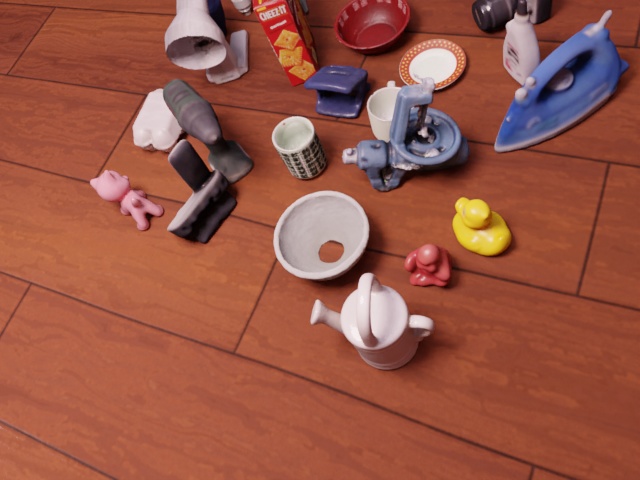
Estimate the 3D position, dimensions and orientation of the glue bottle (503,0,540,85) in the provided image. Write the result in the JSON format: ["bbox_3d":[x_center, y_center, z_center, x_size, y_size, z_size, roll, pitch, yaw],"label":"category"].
[{"bbox_3d":[0.352,-0.352,1.002,0.037,0.173,0.078,-32,58,0],"label":"glue bottle"}]

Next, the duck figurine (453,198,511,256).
[{"bbox_3d":[0.256,-0.028,0.913,0.077,0.086,0.104,-42,58,-6],"label":"duck figurine"}]

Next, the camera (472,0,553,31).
[{"bbox_3d":[0.360,-0.480,1.111,0.137,0.101,0.143,-26,58,3],"label":"camera"}]

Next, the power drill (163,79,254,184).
[{"bbox_3d":[-0.209,-0.201,1.086,0.075,0.209,0.229,-39,58,-4],"label":"power drill"}]

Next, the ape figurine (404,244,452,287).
[{"bbox_3d":[0.173,0.035,0.903,0.076,0.092,0.077,-43,58,-7],"label":"ape figurine"}]

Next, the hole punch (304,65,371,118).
[{"bbox_3d":[0.034,-0.309,1.132,0.108,0.091,0.101,13,68,24],"label":"hole punch"}]

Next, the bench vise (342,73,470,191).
[{"bbox_3d":[0.139,-0.166,0.946,0.207,0.220,0.121,-28,58,3],"label":"bench vise"}]

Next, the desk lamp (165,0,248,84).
[{"bbox_3d":[-0.241,-0.431,1.216,0.117,0.214,0.203,-11,60,13],"label":"desk lamp"}]

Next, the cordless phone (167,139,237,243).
[{"bbox_3d":[-0.248,-0.091,1.054,0.093,0.185,0.148,23,72,27],"label":"cordless phone"}]

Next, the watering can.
[{"bbox_3d":[0.073,0.118,0.832,0.172,0.194,0.101,-19,59,8],"label":"watering can"}]

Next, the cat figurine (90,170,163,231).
[{"bbox_3d":[-0.392,-0.091,1.142,0.127,0.118,0.067,32,77,30],"label":"cat figurine"}]

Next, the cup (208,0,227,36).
[{"bbox_3d":[-0.261,-0.499,1.329,0.091,0.095,0.118,12,67,24],"label":"cup"}]

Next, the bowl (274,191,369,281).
[{"bbox_3d":[0.009,0.004,0.984,0.167,0.075,0.167,-8,61,14],"label":"bowl"}]

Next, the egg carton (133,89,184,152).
[{"bbox_3d":[-0.336,-0.260,1.241,0.107,0.069,0.150,7,66,22],"label":"egg carton"}]

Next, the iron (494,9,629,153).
[{"bbox_3d":[0.393,-0.264,0.961,0.258,0.142,0.118,-39,58,-4],"label":"iron"}]
